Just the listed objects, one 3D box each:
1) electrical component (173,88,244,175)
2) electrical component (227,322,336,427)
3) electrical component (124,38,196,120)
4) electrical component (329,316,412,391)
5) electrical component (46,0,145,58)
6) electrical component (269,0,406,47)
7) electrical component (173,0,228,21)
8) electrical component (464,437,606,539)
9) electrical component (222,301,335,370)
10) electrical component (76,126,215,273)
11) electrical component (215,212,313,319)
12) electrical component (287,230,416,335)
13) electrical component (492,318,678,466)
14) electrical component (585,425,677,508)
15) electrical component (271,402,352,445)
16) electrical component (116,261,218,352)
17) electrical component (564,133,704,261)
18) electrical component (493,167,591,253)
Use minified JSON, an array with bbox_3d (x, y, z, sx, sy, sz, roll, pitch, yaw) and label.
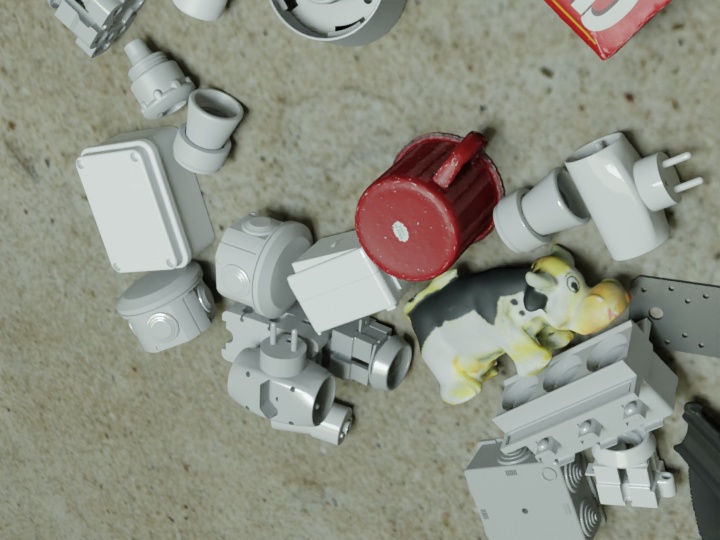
[{"bbox_3d":[-0.122,-0.110,0.861,0.045,0.045,0.055,33,126,9],"label":"electrical component"},{"bbox_3d":[-0.061,0.078,0.855,0.077,0.043,0.079,16,121,20],"label":"electrical component"},{"bbox_3d":[-0.165,-0.155,0.862,0.048,0.048,0.062,-32,90,36],"label":"electrical component"},{"bbox_3d":[0.009,0.070,0.885,0.055,0.048,0.066,22,124,26],"label":"electrical component"},{"bbox_3d":[-0.210,-0.215,0.845,0.057,0.058,0.078,43,127,-2],"label":"electrical component"},{"bbox_3d":[-0.017,-0.206,0.758,0.099,0.064,0.099,5,105,19],"label":"electrical component"},{"bbox_3d":[-0.112,-0.222,0.799,0.040,0.040,0.078,35,126,8],"label":"electrical component"},{"bbox_3d":[0.141,0.183,0.873,0.100,0.048,0.099,-13,106,32],"label":"electrical component"},{"bbox_3d":[-0.064,0.054,0.908,0.089,0.056,0.050,17,122,20],"label":"electrical component"},{"bbox_3d":[-0.182,-0.058,0.912,0.078,0.057,0.113,-3,113,29],"label":"electrical component"},{"bbox_3d":[-0.076,-0.005,0.870,0.051,0.080,0.080,19,123,25],"label":"electrical component"},{"bbox_3d":[0.000,0.000,0.842,0.096,0.062,0.061,-21,104,34],"label":"electrical component"},{"bbox_3d":[0.167,0.095,0.793,0.063,0.078,0.121,44,131,-16],"label":"electrical component"},{"bbox_3d":[0.204,0.147,0.821,0.066,0.048,0.055,-2,121,29],"label":"electrical component"},{"bbox_3d":[-0.040,0.128,0.945,0.065,0.044,0.044,17,122,14],"label":"electrical component"},{"bbox_3d":[-0.167,0.031,0.937,0.080,0.080,0.051,-11,115,32],"label":"electrical component"},{"bbox_3d":[0.190,-0.055,0.724,0.079,0.043,0.077,-22,103,34],"label":"electrical component"},{"bbox_3d":[0.129,-0.041,0.763,0.055,0.045,0.045,-30,99,36],"label":"electrical component"}]
